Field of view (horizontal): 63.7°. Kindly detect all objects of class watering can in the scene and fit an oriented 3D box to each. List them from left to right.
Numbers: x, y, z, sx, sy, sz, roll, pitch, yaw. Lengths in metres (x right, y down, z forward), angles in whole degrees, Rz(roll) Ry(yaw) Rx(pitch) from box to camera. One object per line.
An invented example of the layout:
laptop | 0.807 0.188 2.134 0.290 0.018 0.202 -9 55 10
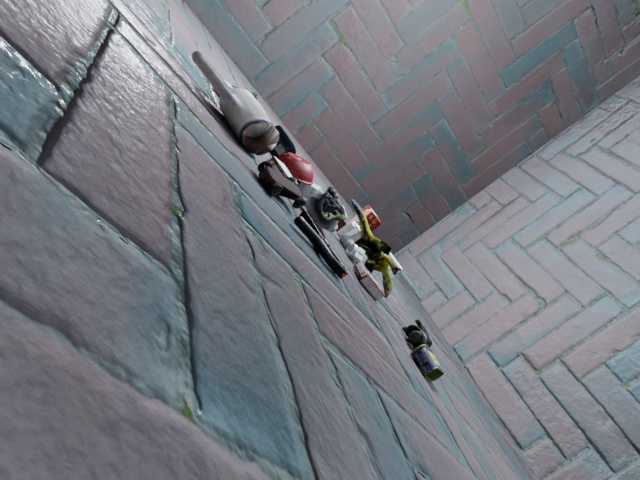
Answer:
watering can | -0.223 -0.357 1.405 0.227 0.103 0.344 56 8 21

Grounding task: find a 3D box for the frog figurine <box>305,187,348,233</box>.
frog figurine | 0.005 -0.084 1.668 0.137 0.125 0.157 44 -28 -6

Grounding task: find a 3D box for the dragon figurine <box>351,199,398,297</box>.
dragon figurine | 0.207 0.031 2.027 0.243 0.122 0.411 -4 74 -87
